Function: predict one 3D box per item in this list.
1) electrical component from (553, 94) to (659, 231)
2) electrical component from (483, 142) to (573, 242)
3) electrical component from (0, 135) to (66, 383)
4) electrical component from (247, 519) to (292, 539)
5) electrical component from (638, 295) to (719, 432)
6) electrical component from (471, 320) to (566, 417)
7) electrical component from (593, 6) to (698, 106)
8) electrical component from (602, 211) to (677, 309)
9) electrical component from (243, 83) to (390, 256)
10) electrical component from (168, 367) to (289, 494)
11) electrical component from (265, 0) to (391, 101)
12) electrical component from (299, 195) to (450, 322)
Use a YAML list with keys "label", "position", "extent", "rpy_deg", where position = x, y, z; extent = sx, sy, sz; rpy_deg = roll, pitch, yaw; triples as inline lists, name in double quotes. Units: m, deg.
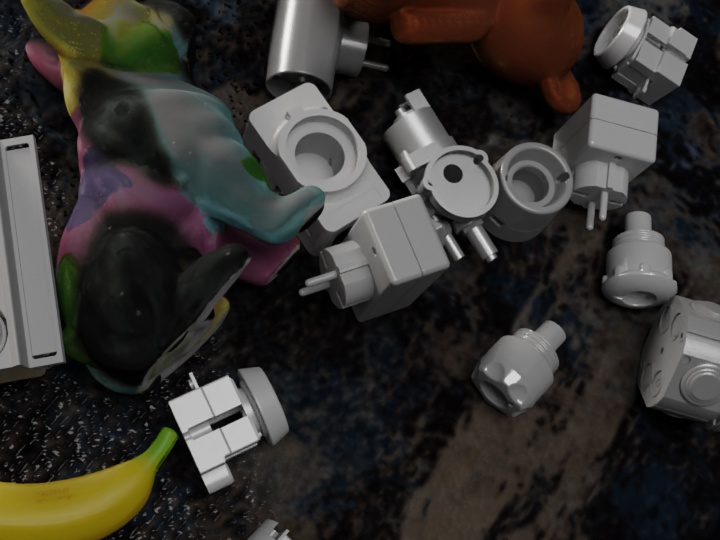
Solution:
- label: "electrical component"
  position: [0.159, -0.064, 0.712]
  extent: [0.047, 0.065, 0.076]
  rpy_deg: [13, 70, -10]
- label: "electrical component"
  position: [0.107, -0.052, 0.704]
  extent: [0.055, 0.047, 0.055]
  rpy_deg: [4, 71, -13]
- label: "electrical component"
  position: [-0.199, -0.002, 0.564]
  extent: [0.079, 0.063, 0.121]
  rpy_deg: [-10, 79, -3]
- label: "electrical component"
  position: [-0.055, 0.167, 0.595]
  extent: [0.040, 0.040, 0.046]
  rpy_deg: [44, 61, 2]
- label: "electrical component"
  position: [0.214, 0.058, 0.679]
  extent: [0.051, 0.080, 0.080]
  rpy_deg: [16, 69, -3]
- label: "electrical component"
  position: [0.103, 0.057, 0.669]
  extent: [0.043, 0.043, 0.062]
  rpy_deg: [46, 66, 3]
- label: "electrical component"
  position: [0.201, -0.155, 0.764]
  extent: [0.055, 0.048, 0.066]
  rpy_deg: [31, 67, -11]
- label: "electrical component"
  position: [0.185, -0.008, 0.713]
  extent: [0.048, 0.048, 0.062]
  rpy_deg: [12, 62, -10]
- label: "electrical component"
  position: [-0.029, -0.063, 0.668]
  extent: [0.050, 0.055, 0.089]
  rpy_deg: [-32, 82, -21]
- label: "electrical component"
  position: [-0.074, 0.085, 0.614]
  extent: [0.055, 0.048, 0.066]
  rpy_deg: [-24, 80, -13]
- label: "electrical component"
  position: [-0.018, -0.148, 0.706]
  extent: [0.079, 0.043, 0.077]
  rpy_deg: [10, 70, -11]
- label: "electrical component"
  position: [0.000, 0.000, 0.640]
  extent: [0.076, 0.083, 0.047]
  rpy_deg: [-18, 78, -19]
